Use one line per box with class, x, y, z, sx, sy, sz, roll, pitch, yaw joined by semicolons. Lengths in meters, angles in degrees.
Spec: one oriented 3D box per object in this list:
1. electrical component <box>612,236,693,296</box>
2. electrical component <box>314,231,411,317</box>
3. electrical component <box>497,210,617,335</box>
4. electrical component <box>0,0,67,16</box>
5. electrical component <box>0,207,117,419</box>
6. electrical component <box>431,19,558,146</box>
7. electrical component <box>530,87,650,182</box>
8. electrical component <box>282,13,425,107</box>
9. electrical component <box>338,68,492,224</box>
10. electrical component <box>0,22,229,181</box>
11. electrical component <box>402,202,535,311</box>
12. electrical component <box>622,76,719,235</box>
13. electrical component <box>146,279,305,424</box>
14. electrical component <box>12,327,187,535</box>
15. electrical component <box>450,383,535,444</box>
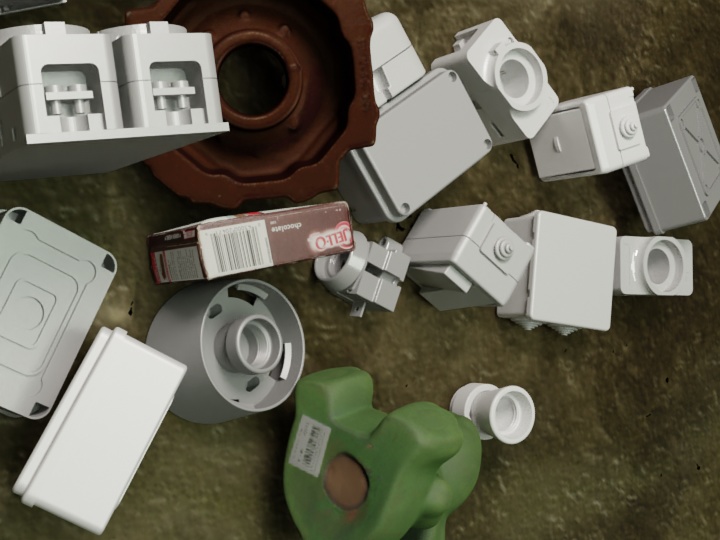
electrical component;0.247;-0.002;0.945;0.089;0.056;0.050;2;87;-32
electrical component;0.000;0.000;0.794;0.055;0.048;0.066;29;73;-36
electrical component;0.162;0.003;0.895;0.100;0.048;0.099;9;83;-32
electrical component;-0.266;-0.197;0.624;0.186;0.060;0.105;-21;99;-31
electrical component;-0.209;0.026;0.651;0.078;0.057;0.113;31;72;-28
electrical component;0.112;-0.150;0.865;0.089;0.056;0.050;48;65;-21
electrical component;0.188;-0.111;0.888;0.061;0.096;0.061;-19;98;-28
electrical component;-0.007;-0.146;0.791;0.095;0.054;0.059;-39;108;-28
electrical component;0.036;-0.093;0.813;0.113;0.057;0.078;-39;108;-28
electrical component;-0.166;-0.092;0.608;0.105;0.186;0.060;-9;92;-33
electrical component;0.080;-0.007;0.814;0.062;0.096;0.061;40;69;-25
electrical component;0.275;-0.102;0.947;0.109;0.056;0.108;-40;110;-52
electrical component;-0.089;0.054;0.737;0.099;0.064;0.099;11;73;-43
electrical component;-0.158;0.097;0.646;0.056;0.109;0.108;29;72;-10
electrical component;0.103;0.112;0.848;0.045;0.055;0.045;2;87;-32
